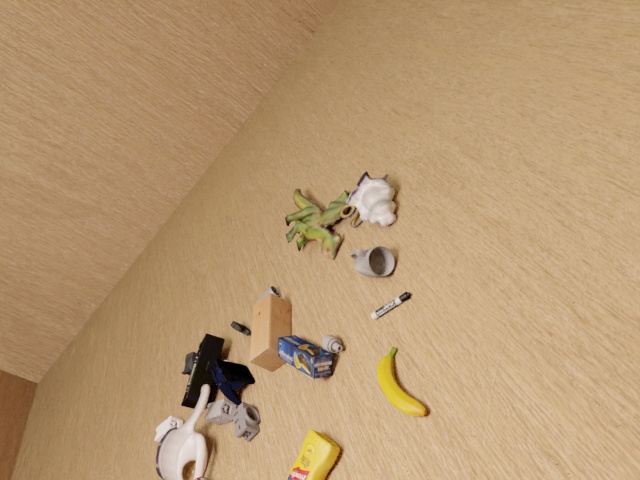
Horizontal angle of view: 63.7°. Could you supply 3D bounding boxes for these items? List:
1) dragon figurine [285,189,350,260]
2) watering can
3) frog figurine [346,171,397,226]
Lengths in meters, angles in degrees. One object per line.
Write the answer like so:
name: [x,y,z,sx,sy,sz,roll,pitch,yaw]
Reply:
dragon figurine: [0.005,-0.088,1.746,0.241,0.120,0.421,-22,42,18]
watering can: [-0.400,0.611,1.549,0.222,0.103,0.353,-15,65,48]
frog figurine: [0.173,-0.106,1.518,0.161,0.121,0.138,40,86,25]
